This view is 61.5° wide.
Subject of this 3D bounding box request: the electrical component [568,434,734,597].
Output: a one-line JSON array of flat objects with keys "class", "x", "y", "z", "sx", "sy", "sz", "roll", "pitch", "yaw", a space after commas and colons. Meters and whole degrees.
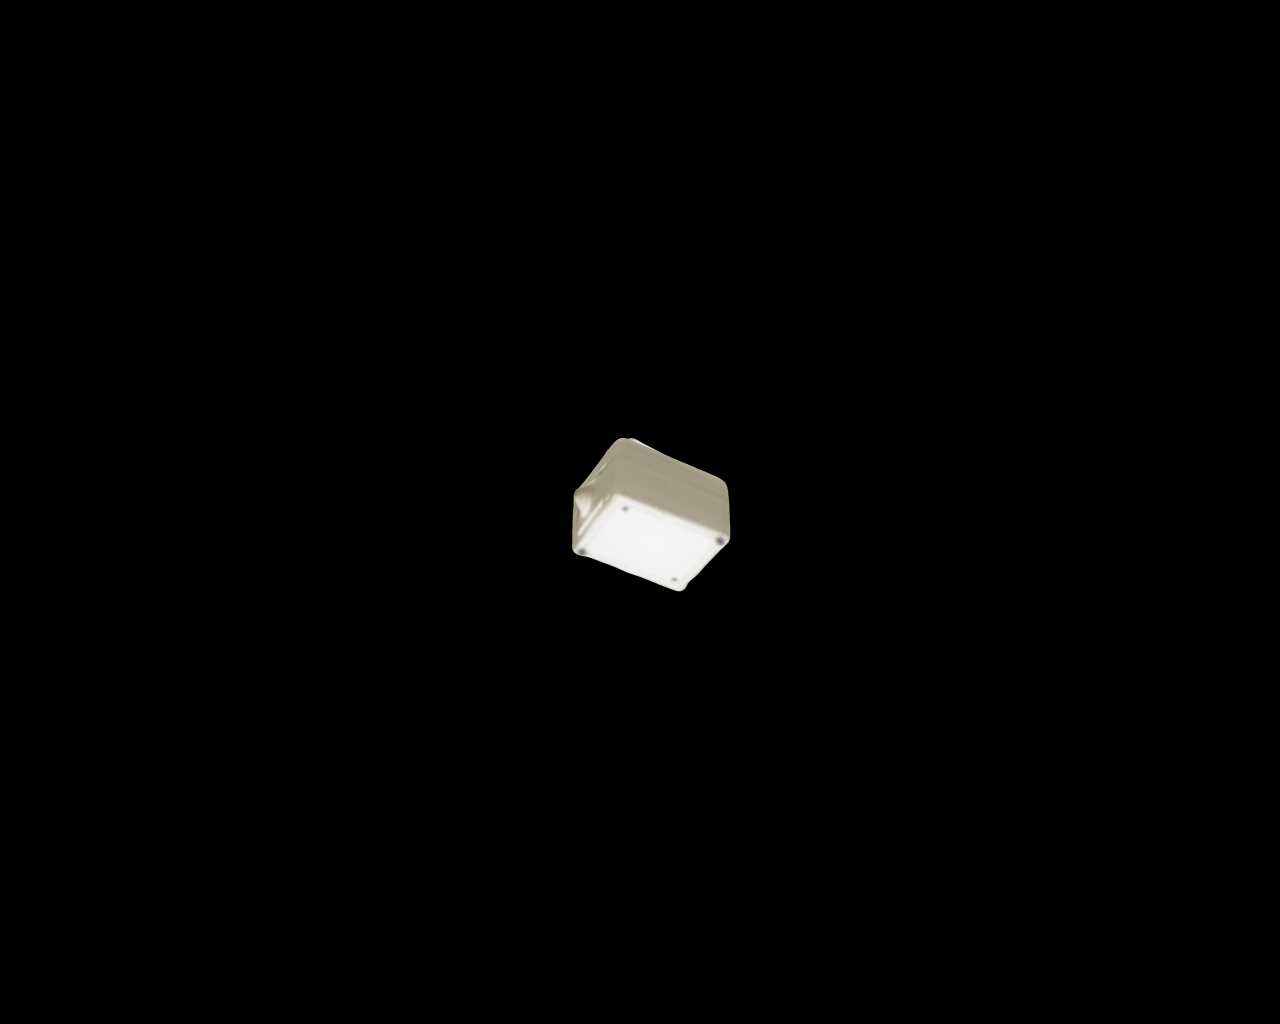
[{"class": "electrical component", "x": 0.001, "y": -0.003, "z": 0.650, "sx": 0.096, "sy": 0.061, "sz": 0.061, "roll": 22, "pitch": -48, "yaw": -21}]
